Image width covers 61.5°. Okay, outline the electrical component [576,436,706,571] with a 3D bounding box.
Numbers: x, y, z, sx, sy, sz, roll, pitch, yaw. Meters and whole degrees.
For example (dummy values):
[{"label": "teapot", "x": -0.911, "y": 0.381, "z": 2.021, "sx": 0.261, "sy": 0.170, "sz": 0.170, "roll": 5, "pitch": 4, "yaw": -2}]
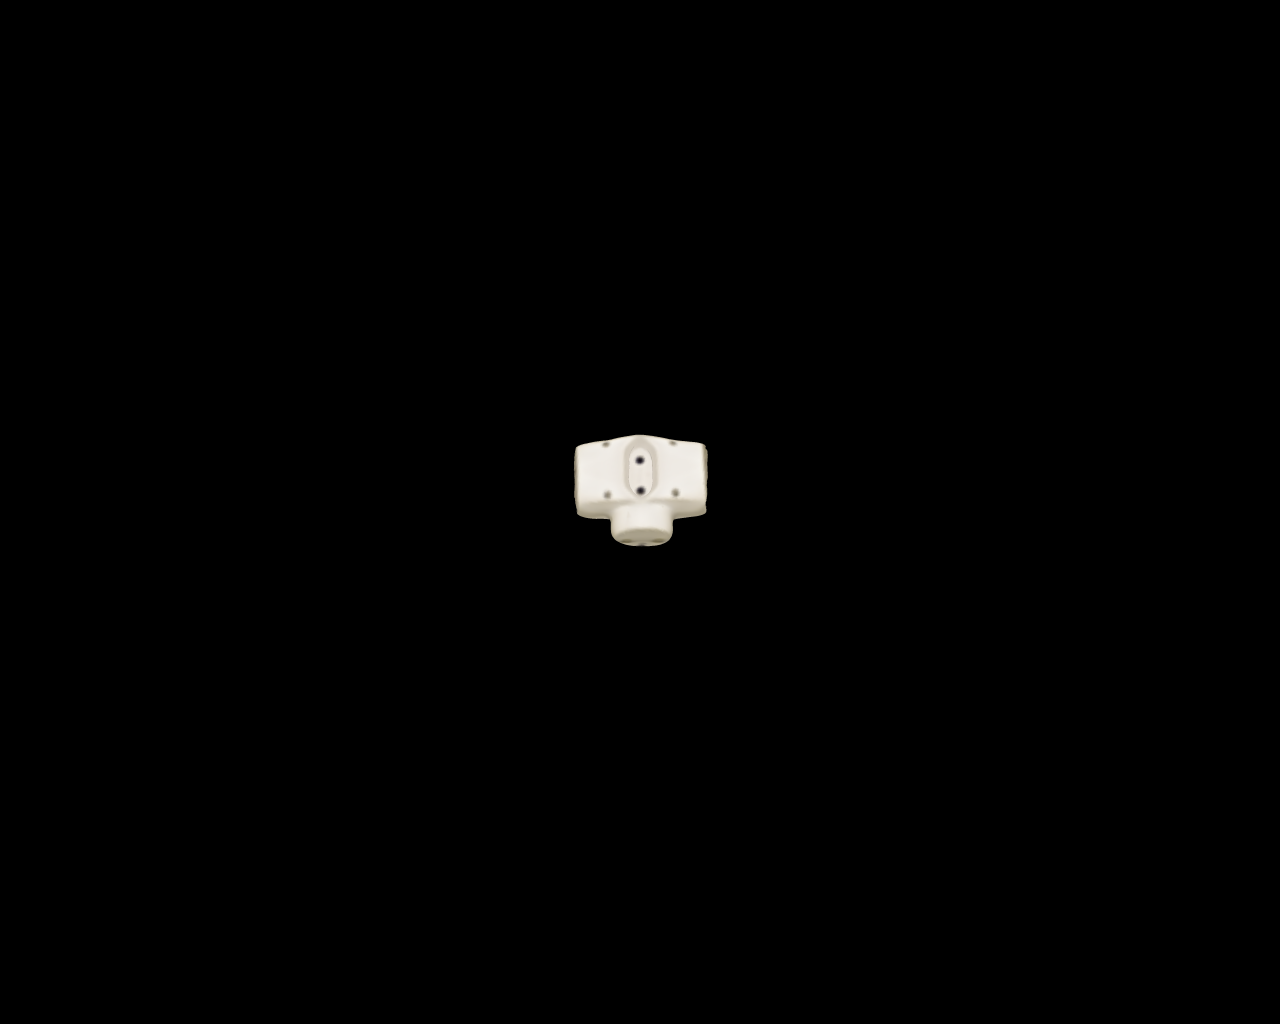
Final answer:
[{"label": "electrical component", "x": 0.001, "y": -0.003, "z": 0.650, "sx": 0.077, "sy": 0.079, "sz": 0.043, "roll": 0, "pitch": -17, "yaw": 0}]
